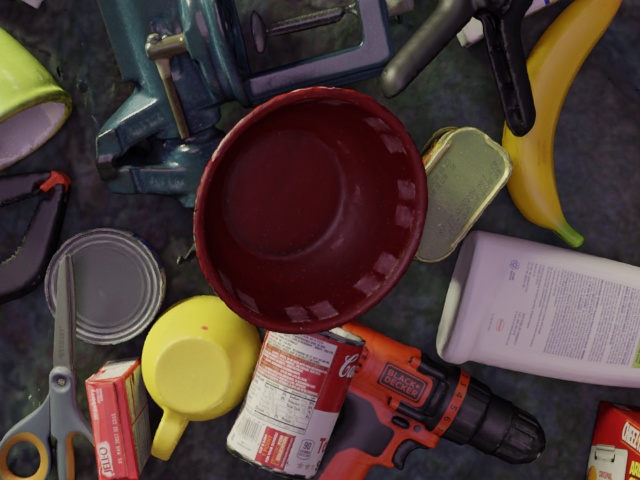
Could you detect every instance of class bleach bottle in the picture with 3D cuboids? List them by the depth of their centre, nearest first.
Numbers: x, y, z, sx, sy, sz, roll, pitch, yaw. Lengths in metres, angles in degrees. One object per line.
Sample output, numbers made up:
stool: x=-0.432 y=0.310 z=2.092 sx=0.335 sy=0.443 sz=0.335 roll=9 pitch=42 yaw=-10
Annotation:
bleach bottle: x=0.220 y=0.069 z=0.785 sx=0.250 sy=0.068 sz=0.102 roll=15 pitch=93 yaw=-4

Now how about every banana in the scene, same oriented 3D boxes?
banana: x=0.173 y=-0.095 z=0.784 sx=0.069 sy=0.037 sz=0.198 roll=9 pitch=90 yaw=4

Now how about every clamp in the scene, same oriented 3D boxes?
clamp: x=0.119 y=-0.156 z=0.734 sx=0.120 sy=0.039 sz=0.171 roll=22 pitch=89 yaw=-29
clamp: x=-0.261 y=0.031 z=0.788 sx=0.210 sy=0.036 sz=0.164 roll=-35 pitch=93 yaw=0

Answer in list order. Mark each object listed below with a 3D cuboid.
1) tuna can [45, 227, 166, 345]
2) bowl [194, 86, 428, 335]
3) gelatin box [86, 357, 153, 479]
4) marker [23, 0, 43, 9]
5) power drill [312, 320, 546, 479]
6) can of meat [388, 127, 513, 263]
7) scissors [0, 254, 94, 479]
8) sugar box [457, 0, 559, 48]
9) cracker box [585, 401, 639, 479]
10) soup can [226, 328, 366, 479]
tuna can: x=-0.157 y=0.033 z=0.791 sx=0.086 sy=0.034 sz=0.086 roll=0 pitch=94 yaw=-1
bowl: x=-0.013 y=-0.023 z=0.692 sx=0.161 sy=0.055 sz=0.162 roll=-8 pitch=109 yaw=-23
gelatin box: x=-0.144 y=0.128 z=0.769 sx=0.030 sy=0.089 sz=0.073 roll=-7 pitch=93 yaw=-1
marker: x=-0.187 y=-0.227 z=0.782 sx=0.020 sy=0.020 sz=0.121 roll=29 pitch=93 yaw=-2
power drill: x=0.052 y=0.173 z=0.791 sx=0.184 sy=0.057 sz=0.187 roll=28 pitch=90 yaw=1
can of meat: x=0.088 y=-0.033 z=0.765 sx=0.057 sy=0.084 sz=0.102 roll=37 pitch=92 yaw=-3
scissors: x=-0.205 y=0.111 z=0.783 sx=0.096 sy=0.016 sz=0.202 roll=-8 pitch=107 yaw=7
sugar box: x=0.165 y=-0.220 z=0.775 sx=0.176 sy=0.048 sz=0.093 roll=-25 pitch=93 yaw=5
cracker box: x=0.233 y=0.237 z=0.743 sx=0.072 sy=0.164 sz=0.214 roll=9 pitch=93 yaw=-4
soup can: x=-0.017 y=0.105 z=0.735 sx=0.068 sy=0.068 sz=0.102 roll=20 pitch=91 yaw=-2
